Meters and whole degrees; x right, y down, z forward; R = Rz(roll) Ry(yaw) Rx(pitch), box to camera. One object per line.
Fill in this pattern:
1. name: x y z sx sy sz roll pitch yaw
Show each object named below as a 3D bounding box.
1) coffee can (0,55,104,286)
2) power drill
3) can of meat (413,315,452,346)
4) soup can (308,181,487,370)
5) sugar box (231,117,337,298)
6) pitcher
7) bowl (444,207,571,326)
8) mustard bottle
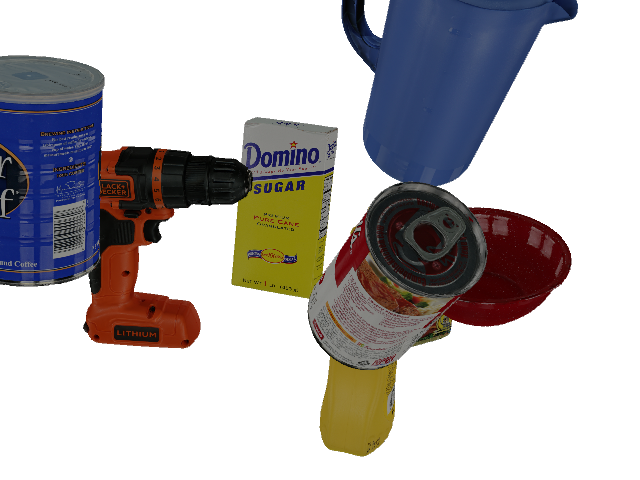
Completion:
1. coffee can: -0.208 -0.052 0.764 0.103 0.140 0.103 5 23 -2
2. power drill: -0.150 0.005 0.964 0.184 0.188 0.057 4 26 7
3. can of meat: 0.118 0.080 1.317 0.101 0.084 0.057 -11 31 -26
4. soup can: 0.039 0.023 0.588 0.068 0.068 0.102 0 -29 -21
5. sugar box: -0.038 -0.034 1.109 0.093 0.176 0.048 9 16 15
6. pitcher: 0.100 -0.163 0.919 0.144 0.149 0.243 -12 -32 -19
7. bowl: 0.152 0.032 1.006 0.162 0.055 0.162 -1 33 1
8. mustard bottle: 0.037 0.063 0.823 0.058 0.192 0.096 11 25 12
